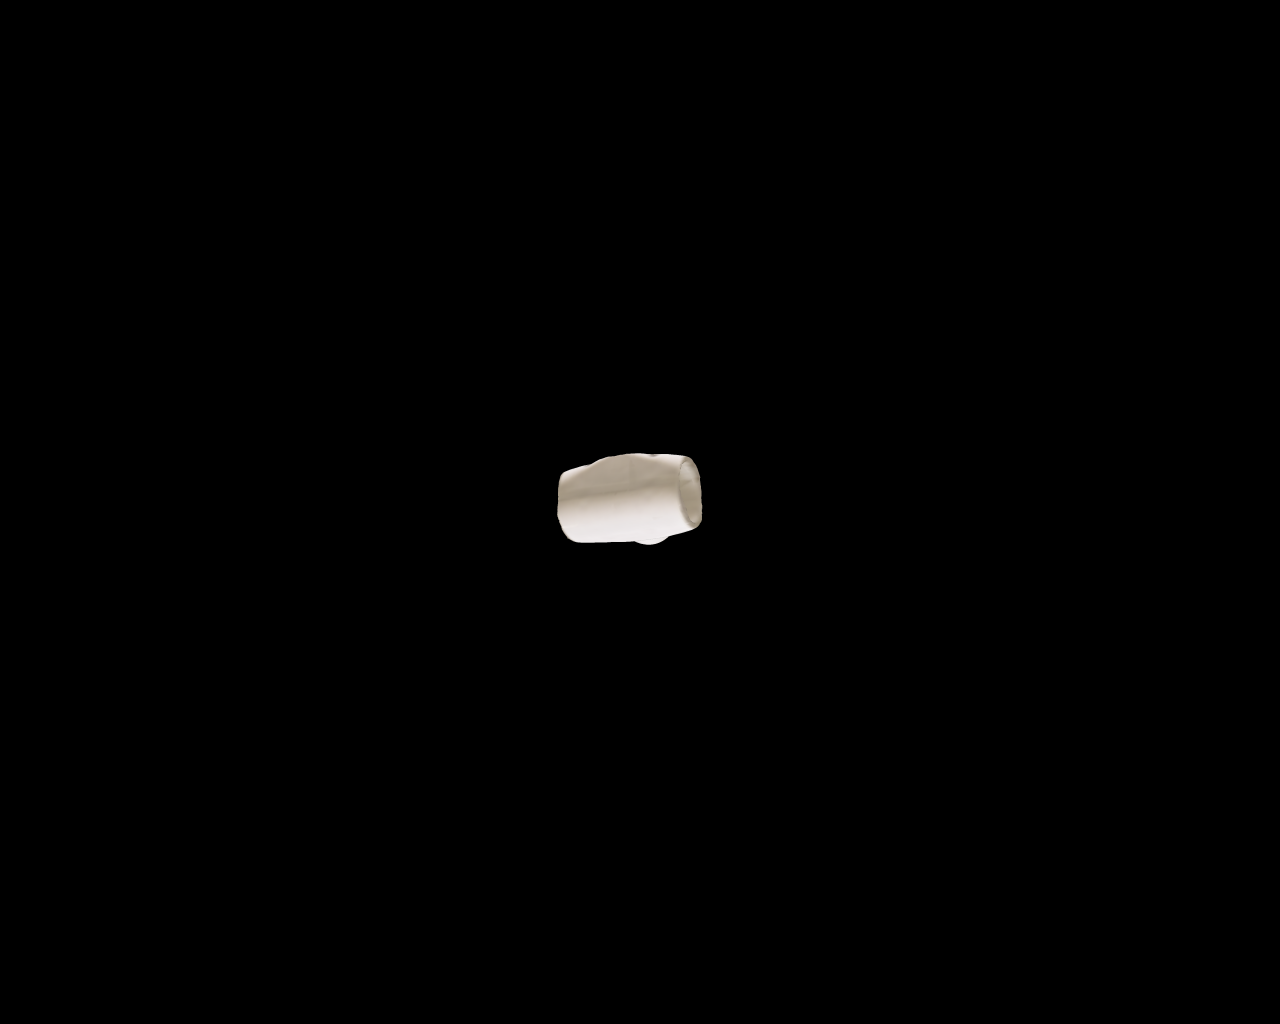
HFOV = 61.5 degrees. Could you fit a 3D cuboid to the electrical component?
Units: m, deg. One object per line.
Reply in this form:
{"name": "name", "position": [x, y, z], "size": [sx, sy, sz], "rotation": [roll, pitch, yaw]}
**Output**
{"name": "electrical component", "position": [0.001, -0.003, 0.650], "size": [0.077, 0.044, 0.079], "rotation": [-7, -19, 20]}
